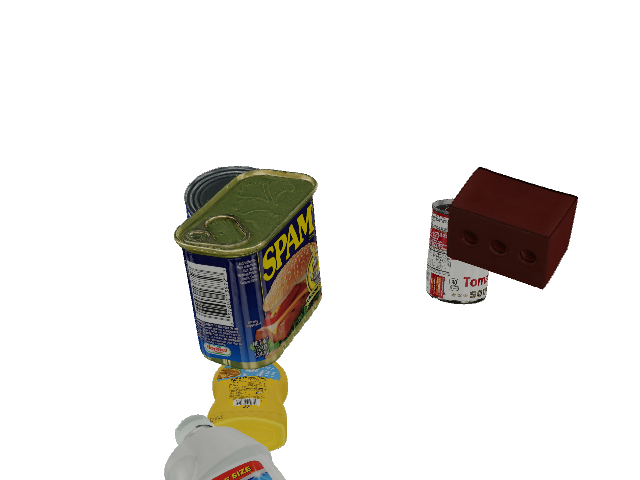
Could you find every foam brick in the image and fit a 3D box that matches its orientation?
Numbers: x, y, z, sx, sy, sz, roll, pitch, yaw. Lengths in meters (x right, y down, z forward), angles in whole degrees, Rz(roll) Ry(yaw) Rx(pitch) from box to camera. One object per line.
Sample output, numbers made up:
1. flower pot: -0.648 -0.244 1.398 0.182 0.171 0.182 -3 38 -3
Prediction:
1. foam brick: 0.137 -0.009 0.769 0.078 0.053 0.051 19 46 23

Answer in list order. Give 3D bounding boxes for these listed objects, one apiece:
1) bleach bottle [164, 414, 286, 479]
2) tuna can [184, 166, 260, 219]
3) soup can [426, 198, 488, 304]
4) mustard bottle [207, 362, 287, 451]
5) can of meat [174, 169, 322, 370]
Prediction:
1. bleach bottle: -0.054 0.207 0.720 0.102 0.068 0.251 -16 34 -19
2. tuna can: -0.075 -0.027 0.933 0.086 0.034 0.086 -1 39 0
3. soup can: 0.152 0.012 1.169 0.068 0.102 0.068 2 16 -1
4. mustard bottle: -0.089 0.192 1.348 0.096 0.058 0.191 -2 26 0
5. can of meat: -0.039 0.017 0.646 0.058 0.084 0.102 8 31 23
